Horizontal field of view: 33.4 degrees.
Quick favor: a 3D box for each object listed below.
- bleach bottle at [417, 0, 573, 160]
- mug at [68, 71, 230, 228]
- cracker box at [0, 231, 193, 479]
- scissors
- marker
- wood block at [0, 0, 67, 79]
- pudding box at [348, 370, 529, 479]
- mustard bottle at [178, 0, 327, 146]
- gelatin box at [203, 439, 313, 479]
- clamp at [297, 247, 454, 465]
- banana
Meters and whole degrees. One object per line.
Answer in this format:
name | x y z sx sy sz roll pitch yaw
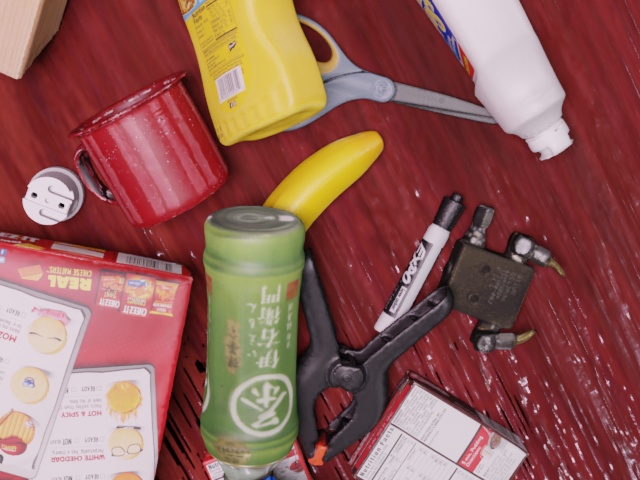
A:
bleach bottle | 0.104 -0.167 0.744 0.068 0.102 0.251 -33 99 2
mug | -0.126 -0.058 0.757 0.117 0.093 0.081 -19 109 30
cracker box | -0.188 0.108 0.741 0.164 0.072 0.214 10 97 -10
scissors | 0.029 -0.098 0.794 0.201 0.016 0.096 29 97 -8
marker | 0.077 0.019 0.815 0.020 0.020 0.121 27 96 -9
wood block | -0.193 -0.220 0.674 0.090 0.090 0.206 23 125 -8
pudding box | 0.092 0.169 0.832 0.113 0.039 0.090 32 96 -7
mustard bottle | -0.059 -0.168 0.735 0.058 0.096 0.191 -16 89 -37
gelatin box | -0.041 0.192 0.828 0.073 0.030 0.089 -22 98 -1
clamp | 0.030 0.092 0.801 0.120 0.039 0.171 10 113 2
banana | -0.022 -0.001 0.798 0.069 0.037 0.198 20 100 -32
